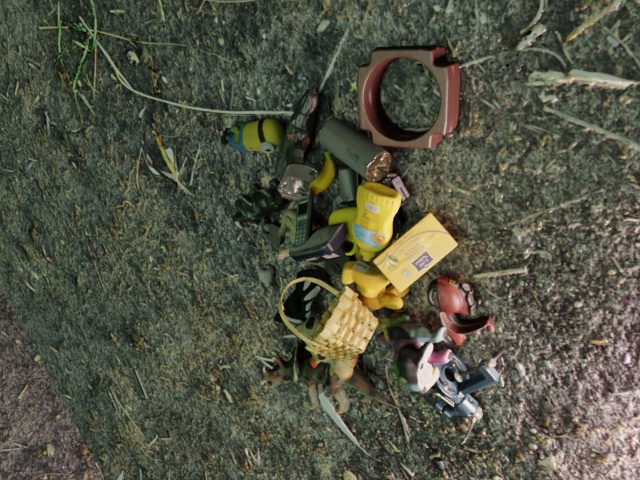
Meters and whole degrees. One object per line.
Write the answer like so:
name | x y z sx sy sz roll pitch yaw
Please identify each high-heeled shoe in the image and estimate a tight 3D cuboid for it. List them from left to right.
high-heeled shoe | -0.075 0.160 1.475 0.249 0.145 0.086 -35 50 27

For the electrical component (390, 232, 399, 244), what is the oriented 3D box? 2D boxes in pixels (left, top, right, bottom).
electrical component | 0.147 -0.029 1.288 0.045 0.078 0.102 18 118 54

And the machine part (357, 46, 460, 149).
machine part | 0.184 -0.298 1.120 0.201 0.087 0.201 10 119 30

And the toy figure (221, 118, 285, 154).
toy figure | -0.171 -0.268 1.378 0.180 0.082 0.089 11 120 32

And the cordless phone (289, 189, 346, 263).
cordless phone | -0.004 -0.042 1.291 0.147 0.088 0.184 -15 69 46

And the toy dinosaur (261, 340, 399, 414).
toy dinosaur | 0.028 0.382 1.539 0.405 0.131 0.192 -8 108 30

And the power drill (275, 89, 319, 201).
power drill | -0.052 -0.211 1.260 0.086 0.207 0.232 9 136 -20

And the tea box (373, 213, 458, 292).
tea box | 0.213 0.028 1.216 0.169 0.068 0.098 -42 86 5

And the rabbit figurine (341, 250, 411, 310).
rabbit figurine | 0.143 0.111 1.346 0.163 0.122 0.173 17 135 16

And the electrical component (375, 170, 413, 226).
electrical component | 0.175 -0.093 1.231 0.048 0.075 0.119 -26 92 41

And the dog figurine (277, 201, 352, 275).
dog figurine | -0.002 -0.004 1.394 0.191 0.121 0.172 8 114 11

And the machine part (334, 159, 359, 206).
machine part | 0.076 -0.148 1.296 0.084 0.039 0.138 9 115 25

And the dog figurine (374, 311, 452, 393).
dog figurine | 0.196 0.255 1.295 0.219 0.191 0.108 10 135 47

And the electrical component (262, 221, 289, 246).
electrical component | -0.120 -0.016 1.501 0.094 0.021 0.063 25 124 21

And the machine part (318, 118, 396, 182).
machine part | 0.076 -0.205 1.212 0.243 0.079 0.079 44 131 33

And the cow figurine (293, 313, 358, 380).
cow figurine | 0.026 0.288 1.450 0.127 0.085 0.195 -37 77 23

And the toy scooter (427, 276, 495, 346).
toy scooter | 0.332 0.167 1.251 0.135 0.075 0.183 -4 113 36

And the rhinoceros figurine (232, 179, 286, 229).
rhinoceros figurine | -0.170 -0.094 1.471 0.190 0.073 0.112 -19 111 37

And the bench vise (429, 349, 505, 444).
bench vise | 0.347 0.349 1.300 0.223 0.129 0.240 50 135 3
